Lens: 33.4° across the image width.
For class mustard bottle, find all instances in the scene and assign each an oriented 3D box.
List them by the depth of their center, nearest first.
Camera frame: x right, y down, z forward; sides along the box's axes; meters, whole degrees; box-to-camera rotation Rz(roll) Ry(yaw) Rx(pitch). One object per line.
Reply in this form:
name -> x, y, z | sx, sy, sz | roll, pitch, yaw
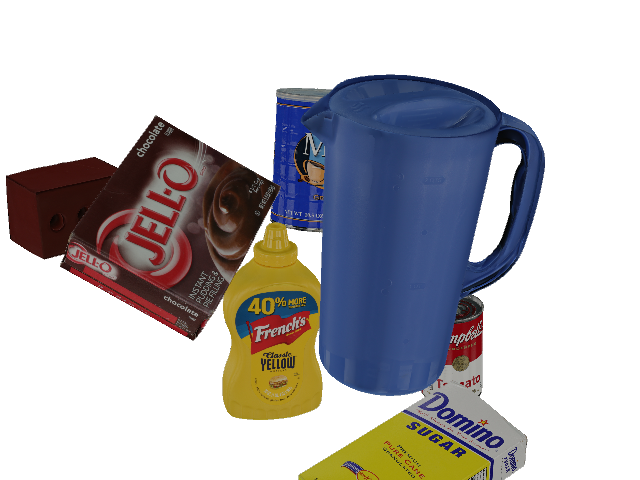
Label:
mustard bottle -> -0.044, 0.075, 1.013 | 0.096, 0.192, 0.058 | -3, 22, -12

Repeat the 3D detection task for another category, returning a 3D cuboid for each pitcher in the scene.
pitcher -> 0.072, -0.001, 0.852 | 0.149, 0.243, 0.144 | 27, 35, 36

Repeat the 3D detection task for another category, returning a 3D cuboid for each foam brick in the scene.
foam brick -> -0.188, -0.026, 0.798 | 0.078, 0.053, 0.051 | -18, 30, -36

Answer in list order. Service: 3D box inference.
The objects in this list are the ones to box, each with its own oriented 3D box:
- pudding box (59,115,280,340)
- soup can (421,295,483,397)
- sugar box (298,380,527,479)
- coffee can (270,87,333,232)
pudding box -> -0.086, -0.009, 0.630 | 0.090, 0.113, 0.039 | 30, -43, -5
soup can -> 0.137, 0.113, 1.121 | 0.068, 0.102, 0.068 | -3, 23, 1
sugar box -> 0.079, 0.192, 0.896 | 0.176, 0.048, 0.093 | -29, 45, -25
coffee can -> 0.001, -0.087, 1.133 | 0.103, 0.140, 0.103 | 3, 12, -1
